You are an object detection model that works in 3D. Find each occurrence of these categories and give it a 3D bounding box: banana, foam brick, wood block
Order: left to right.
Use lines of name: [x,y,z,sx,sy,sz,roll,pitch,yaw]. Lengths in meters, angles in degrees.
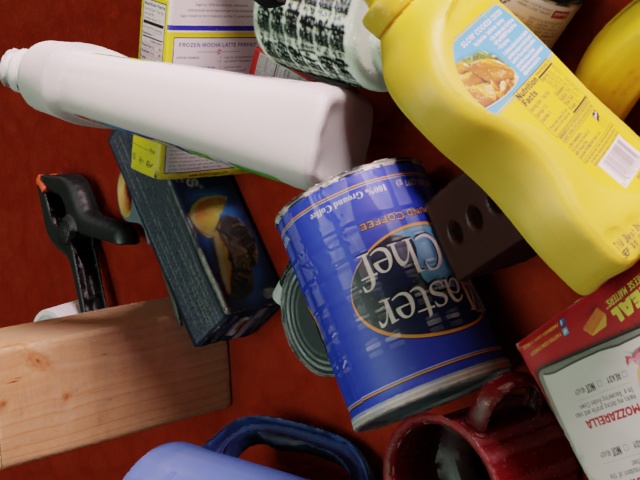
wood block: [-0.182,0.108,0.858,0.091,0.205,0.090,5,101,49]
foam brick: [0.106,-0.017,0.602,0.078,0.051,0.053,-45,63,58]
banana: [0.184,-0.098,0.522,0.069,0.037,0.198,44,138,-3]

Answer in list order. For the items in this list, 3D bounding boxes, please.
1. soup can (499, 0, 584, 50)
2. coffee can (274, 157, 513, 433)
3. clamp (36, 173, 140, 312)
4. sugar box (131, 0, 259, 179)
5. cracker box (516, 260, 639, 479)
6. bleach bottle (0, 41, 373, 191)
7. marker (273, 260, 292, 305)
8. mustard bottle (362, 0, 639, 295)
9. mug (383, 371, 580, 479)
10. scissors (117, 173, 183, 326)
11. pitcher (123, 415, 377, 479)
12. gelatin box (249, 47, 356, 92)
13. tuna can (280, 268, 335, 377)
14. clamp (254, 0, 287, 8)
soup can: [0.093,-0.113,0.597,0.068,0.068,0.102,54,133,28]
coffee can: [0.044,0.034,0.658,0.103,0.102,0.140,-38,68,46]
clamp: [-0.229,0.002,1.022,0.172,0.039,0.120,45,120,42]
sugar box: [-0.086,-0.135,0.785,0.048,0.093,0.176,24,114,45]
cracker box: [0.211,0.100,0.499,0.164,0.071,0.214,-46,64,45]
bleach bottle: [-0.098,-0.090,0.707,0.251,0.102,0.068,15,94,21]
marker: [-0.005,0.001,0.773,0.020,0.020,0.121,51,132,30]
mustard bottle: [0.087,-0.068,0.520,0.191,0.096,0.058,45,136,0]
mug: [0.100,0.128,0.625,0.093,0.081,0.117,31,120,42]
scissors: [-0.147,-0.004,0.912,0.096,0.016,0.202,-47,49,54]
pitcher: [-0.017,0.214,0.731,0.243,0.144,0.149,4,93,34]
gelatin box: [-0.018,-0.090,0.764,0.089,0.030,0.073,36,122,40]
tuna can: [0.011,0.051,0.752,0.086,0.033,0.086,12,106,48]
clamp: [-0.016,-0.240,0.697,0.164,0.036,0.210,-43,38,1]
